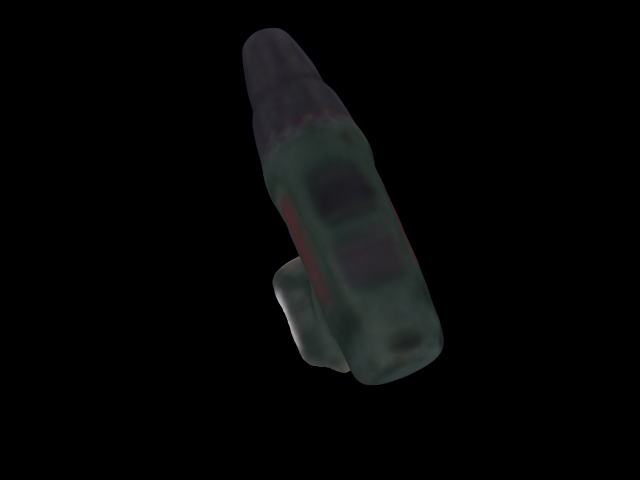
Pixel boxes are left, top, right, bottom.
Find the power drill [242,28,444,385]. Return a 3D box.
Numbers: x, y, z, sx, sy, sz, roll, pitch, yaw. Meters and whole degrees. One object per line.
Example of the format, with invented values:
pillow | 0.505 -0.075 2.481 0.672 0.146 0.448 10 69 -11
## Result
power drill | 0.004 0.001 0.400 0.076 0.208 0.229 -21 62 -11
